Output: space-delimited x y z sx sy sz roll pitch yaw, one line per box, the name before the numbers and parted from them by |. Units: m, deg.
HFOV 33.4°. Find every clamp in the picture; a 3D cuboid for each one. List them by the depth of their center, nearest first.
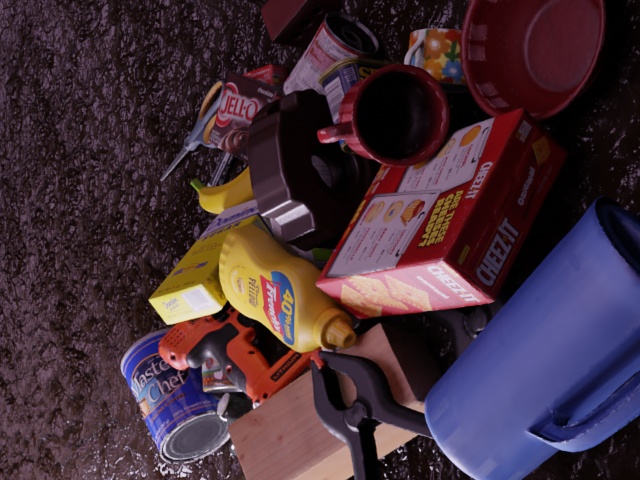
clamp | 0.040 0.174 0.988 0.120 0.039 0.172 -53 51 6
clamp | 0.148 0.078 1.017 0.165 0.036 0.210 -34 63 36

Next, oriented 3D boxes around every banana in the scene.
banana | -0.093 -0.078 1.308 0.198 0.037 0.069 -27 85 40

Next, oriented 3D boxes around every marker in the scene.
marker | -0.128 -0.086 1.374 0.020 0.020 0.121 52 126 38

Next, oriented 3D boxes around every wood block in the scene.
wood block | 0.021 0.181 1.078 0.206 0.090 0.090 -36 59 20

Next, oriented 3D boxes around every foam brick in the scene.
foam brick | -0.022 -0.269 1.233 0.078 0.052 0.051 -43 56 41

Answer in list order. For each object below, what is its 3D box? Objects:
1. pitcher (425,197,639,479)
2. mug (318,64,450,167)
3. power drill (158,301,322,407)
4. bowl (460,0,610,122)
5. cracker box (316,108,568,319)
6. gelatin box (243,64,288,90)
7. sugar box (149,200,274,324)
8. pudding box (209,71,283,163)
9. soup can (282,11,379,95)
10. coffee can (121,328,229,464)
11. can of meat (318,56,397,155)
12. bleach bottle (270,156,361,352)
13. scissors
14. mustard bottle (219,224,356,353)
pitcher | 0.196 0.097 0.861 0.145 0.149 0.243 50 119 19
mug | 0.054 -0.111 0.997 0.081 0.117 0.093 -160 51 -76
power drill | -0.071 0.107 1.223 0.188 0.057 0.184 33 73 38
bowl | 0.202 -0.180 0.956 0.162 0.055 0.162 -4 85 50
cracker box | 0.106 -0.016 0.971 0.214 0.072 0.164 -14 42 59
gelatin box | -0.076 -0.169 1.307 0.089 0.030 0.073 -7 82 49
sugar box | -0.115 0.020 1.237 0.094 0.176 0.048 -16 119 38
pudding box | -0.079 -0.141 1.250 0.114 0.039 0.090 30 107 48
soup can | 0.010 -0.190 1.176 0.102 0.068 0.068 -54 50 34
coffee can | -0.181 0.197 1.356 0.103 0.102 0.140 -58 49 31
can of meat | 0.056 -0.134 1.094 0.058 0.101 0.084 -32 66 44
bleach bottle | -0.008 0.001 1.160 0.068 0.102 0.251 -29 67 58
scissors | -0.164 -0.122 1.413 0.202 0.016 0.096 -55 37 33
mustard bottle | -0.029 0.061 1.087 0.192 0.058 0.096 31 129 44
